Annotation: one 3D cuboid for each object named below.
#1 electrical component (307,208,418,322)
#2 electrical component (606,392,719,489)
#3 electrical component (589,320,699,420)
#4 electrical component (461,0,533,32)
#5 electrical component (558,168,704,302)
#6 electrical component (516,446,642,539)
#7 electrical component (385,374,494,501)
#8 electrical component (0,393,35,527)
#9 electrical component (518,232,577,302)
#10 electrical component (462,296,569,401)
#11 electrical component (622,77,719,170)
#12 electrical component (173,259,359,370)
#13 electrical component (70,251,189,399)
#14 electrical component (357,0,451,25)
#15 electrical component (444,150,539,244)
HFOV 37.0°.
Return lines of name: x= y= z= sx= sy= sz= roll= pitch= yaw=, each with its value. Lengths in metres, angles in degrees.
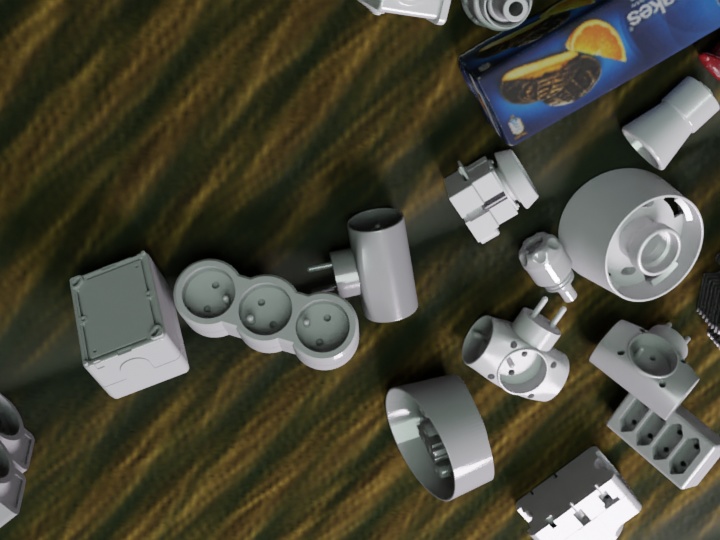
electrical component: x=0.000 y=0.000 z=0.816 sx=0.079 sy=0.043 sz=0.077 roll=-12 pitch=116 yaw=-3
electrical component: x=0.266 y=0.138 z=0.912 sx=0.076 sy=0.083 sz=0.047 roll=8 pitch=119 yaw=-55
electrical component: x=0.241 y=0.071 z=0.878 sx=0.079 sy=0.077 sz=0.044 roll=-38 pitch=157 yaw=-32
electrical component: x=0.098 y=-0.185 z=0.738 sx=0.048 sy=0.062 sz=0.048 roll=-4 pitch=115 yaw=-8
electrical component: x=0.215 y=-0.026 z=0.842 sx=0.099 sy=0.064 sz=0.099 roll=-10 pitch=119 yaw=-20
electrical component: x=0.193 y=0.208 z=0.939 sx=0.089 sy=0.050 sz=0.055 roll=-38 pitch=114 yaw=8
electrical component: x=0.065 y=0.133 z=0.861 sx=0.064 sy=0.099 sz=0.099 roll=-18 pitch=116 yaw=-8
electrical component: x=-0.324 y=0.104 z=0.775 sx=0.060 sy=0.105 sz=0.186 roll=-38 pitch=115 yaw=8
electrical component: x=0.152 y=0.001 z=0.847 sx=0.035 sy=0.035 sz=0.061 roll=-35 pitch=118 yaw=7
electrical component: x=0.135 y=0.057 z=0.864 sx=0.077 sy=0.044 sz=0.079 roll=27 pitch=107 yaw=-19
electrical component: x=0.236 y=-0.113 z=0.807 sx=0.065 sy=0.044 sz=0.044 roll=-43 pitch=114 yaw=6
electrical component: x=-0.068 y=0.037 z=0.810 sx=0.138 sy=0.073 sz=0.052 roll=16 pitch=76 yaw=5
electrical component: x=-0.168 y=0.037 z=0.786 sx=0.062 sy=0.096 sz=0.061 roll=-21 pitch=144 yaw=1
electrical component: x=0.026 y=-0.214 z=0.694 sx=0.048 sy=0.099 sz=0.099 roll=2 pitch=114 yaw=-24
electrical component: x=0.099 y=-0.059 z=0.806 sx=0.055 sy=0.048 sz=0.066 roll=-31 pitch=115 yaw=13
